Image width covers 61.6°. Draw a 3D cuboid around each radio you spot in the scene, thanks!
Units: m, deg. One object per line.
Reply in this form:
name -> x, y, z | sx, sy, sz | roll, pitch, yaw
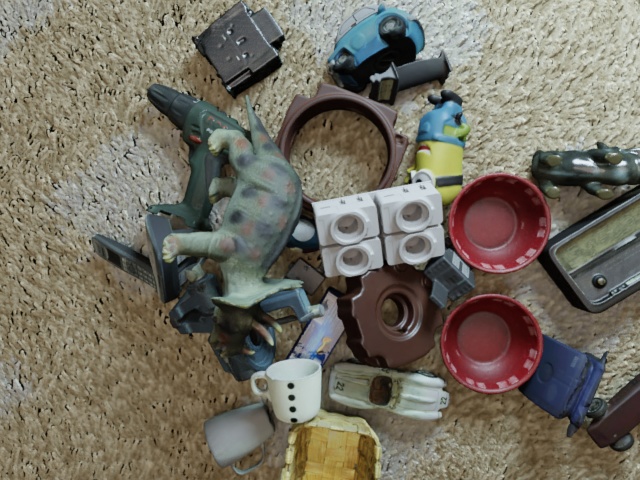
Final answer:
radio -> 0.480, 0.010, 0.853 | 0.230, 0.073, 0.131 | -32, 89, 5

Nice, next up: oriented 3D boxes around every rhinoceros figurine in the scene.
rhinoceros figurine -> 0.433, -0.111, 0.841 | 0.190, 0.112, 0.073 | -1, 108, 16

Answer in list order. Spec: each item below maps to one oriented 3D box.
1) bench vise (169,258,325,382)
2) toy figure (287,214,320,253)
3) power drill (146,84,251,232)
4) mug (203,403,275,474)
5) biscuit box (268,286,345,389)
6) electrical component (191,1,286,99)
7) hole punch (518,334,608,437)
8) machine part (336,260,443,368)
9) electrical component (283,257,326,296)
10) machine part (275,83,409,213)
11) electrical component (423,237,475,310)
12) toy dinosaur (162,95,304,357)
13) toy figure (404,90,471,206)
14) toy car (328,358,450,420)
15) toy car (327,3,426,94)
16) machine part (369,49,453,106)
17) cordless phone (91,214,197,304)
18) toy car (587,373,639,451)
bench vise -> -0.112, 0.119, 0.866 | 0.241, 0.129, 0.223 | -16, 98, 22
toy figure -> -0.002, -0.001, 0.896 | 0.155, 0.058, 0.064 | 16, 104, 2
power drill -> -0.216, -0.129, 0.903 | 0.232, 0.086, 0.207 | 23, 85, 0
mug -> -0.126, 0.331, 0.903 | 0.107, 0.081, 0.109 | -27, 84, -5
biscuit box -> -0.011, 0.177, 0.898 | 0.059, 0.063, 0.202 | 31, 93, 3
electrical component -> -0.127, -0.322, 0.896 | 0.134, 0.058, 0.115 | -36, 91, 5
hole punch -> 0.381, 0.218, 0.850 | 0.092, 0.115, 0.142 | 26, 93, 11
machine part -> 0.114, 0.116, 0.855 | 0.179, 0.056, 0.179 | 4, 81, -24
electrical component -> -0.026, 0.061, 0.916 | 0.063, 0.021, 0.094 | 39, 94, 3
machine part -> 0.029, -0.136, 0.876 | 0.201, 0.087, 0.201 | 22, 91, 4
electrical component -> 0.203, 0.056, 0.848 | 0.075, 0.119, 0.048 | 45, 122, -4
toy dinosaur -> -0.092, -0.038, 0.774 | 0.192, 0.131, 0.405 | 15, 72, 5
toy figure -> 0.197, -0.143, 0.867 | 0.089, 0.082, 0.180 | 12, 89, -1
toy car -> 0.114, 0.248, 0.894 | 0.202, 0.056, 0.073 | 10, 92, 4
toy car -> 0.081, -0.318, 0.868 | 0.162, 0.109, 0.103 | -27, 67, 15
machine part -> 0.144, -0.262, 0.875 | 0.139, 0.084, 0.039 | -20, 65, -4
cordless phone -> -0.301, 0.010, 0.885 | 0.184, 0.146, 0.089 | 24, 48, 12
toy car -> 0.513, 0.254, 0.868 | 0.202, 0.053, 0.089 | -41, 99, 1
